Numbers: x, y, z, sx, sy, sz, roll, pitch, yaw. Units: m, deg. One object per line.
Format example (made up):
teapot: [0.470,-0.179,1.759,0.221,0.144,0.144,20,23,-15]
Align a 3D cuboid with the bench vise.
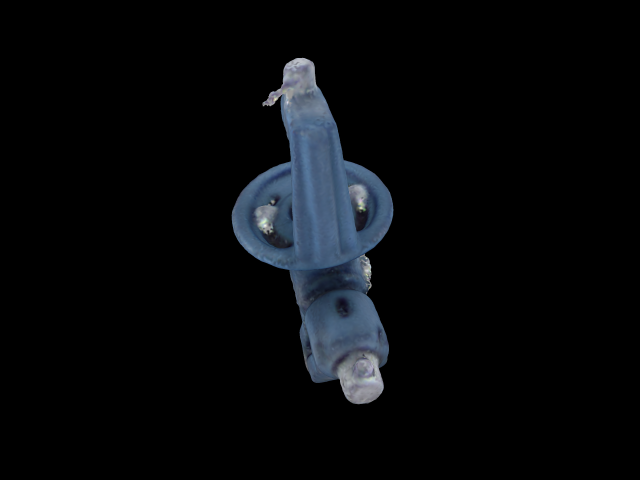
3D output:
bench vise: [0.014,-0.004,0.403,0.122,0.220,0.207,-30,65,-15]
